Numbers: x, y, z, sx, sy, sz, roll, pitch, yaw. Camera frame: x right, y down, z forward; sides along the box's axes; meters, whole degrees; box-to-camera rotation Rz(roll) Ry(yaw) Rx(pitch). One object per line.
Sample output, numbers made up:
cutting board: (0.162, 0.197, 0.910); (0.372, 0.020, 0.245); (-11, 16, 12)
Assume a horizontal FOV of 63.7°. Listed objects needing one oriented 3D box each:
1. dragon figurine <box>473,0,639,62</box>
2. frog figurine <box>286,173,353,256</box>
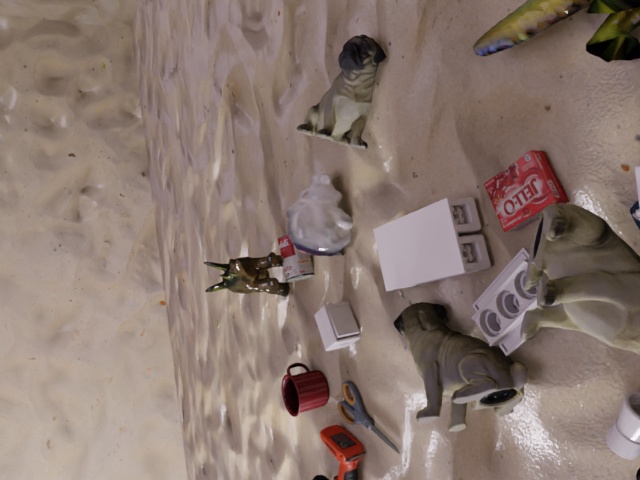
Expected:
dragon figurine: (0.319, -0.310, 0.481); (0.413, 0.121, 0.242); (19, 93, 57)
frog figurine: (0.003, -0.052, 1.033); (0.138, 0.123, 0.158); (16, 102, 24)
